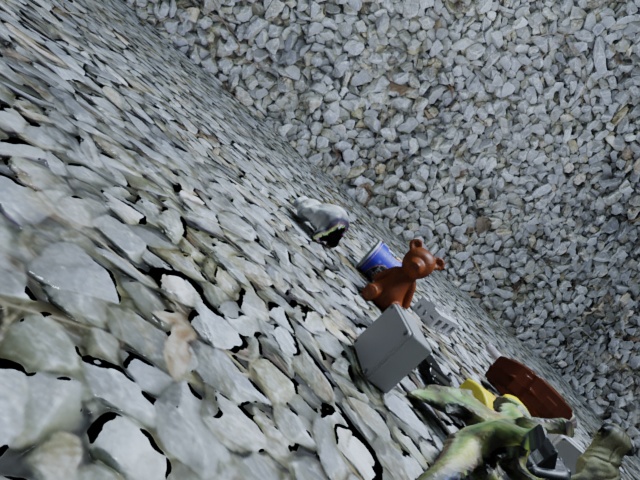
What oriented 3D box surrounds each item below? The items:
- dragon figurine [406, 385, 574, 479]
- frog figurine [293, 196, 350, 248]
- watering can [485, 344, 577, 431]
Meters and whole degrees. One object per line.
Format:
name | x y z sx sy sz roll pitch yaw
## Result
dragon figurine | 0.238 0.307 0.833 0.409 0.122 0.244 11 3 -32
frog figurine | 0.004 -0.072 1.423 0.137 0.120 0.162 3 48 -44
watering can | 0.654 0.474 1.583 0.345 0.103 0.227 41 11 -12
